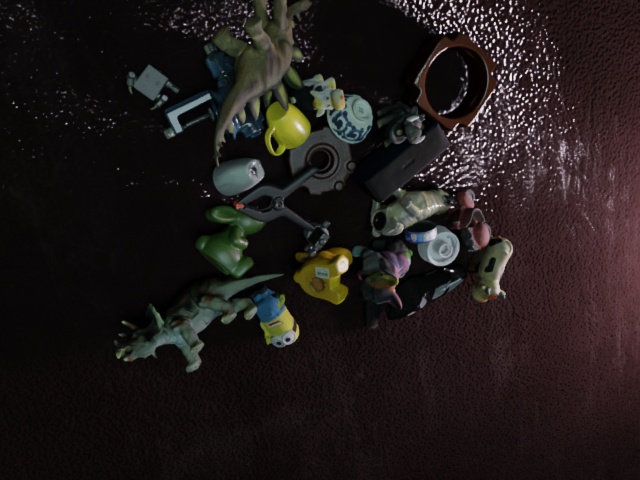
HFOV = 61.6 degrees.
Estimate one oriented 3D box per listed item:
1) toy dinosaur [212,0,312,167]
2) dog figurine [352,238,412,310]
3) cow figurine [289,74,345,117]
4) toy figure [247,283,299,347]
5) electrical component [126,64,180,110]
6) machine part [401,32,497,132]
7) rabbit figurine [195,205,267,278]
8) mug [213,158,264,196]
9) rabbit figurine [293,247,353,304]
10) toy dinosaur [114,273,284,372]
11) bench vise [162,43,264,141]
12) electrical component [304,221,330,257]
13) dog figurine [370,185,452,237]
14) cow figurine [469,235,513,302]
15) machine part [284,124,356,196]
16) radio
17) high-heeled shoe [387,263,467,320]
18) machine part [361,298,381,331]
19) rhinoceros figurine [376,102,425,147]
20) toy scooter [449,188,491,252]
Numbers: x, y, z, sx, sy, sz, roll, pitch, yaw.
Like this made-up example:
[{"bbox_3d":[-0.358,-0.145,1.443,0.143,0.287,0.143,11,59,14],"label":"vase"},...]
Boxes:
[{"bbox_3d":[-0.121,-0.354,1.097,0.471,0.105,0.198,-59,137,-31],"label":"toy dinosaur"},{"bbox_3d":[0.176,0.087,1.365,0.192,0.219,0.108,-14,115,-12],"label":"dog figurine"},{"bbox_3d":[-0.010,-0.319,1.198,0.098,0.167,0.068,-20,118,-13],"label":"cow figurine"},{"bbox_3d":[-0.114,0.192,1.380,0.180,0.082,0.089,61,39,-15],"label":"toy figure"},{"bbox_3d":[-0.362,-0.328,1.148,0.078,0.045,0.102,-47,115,3],"label":"electrical component"},{"bbox_3d":[0.317,-0.388,1.327,0.201,0.087,0.201,30,98,-24],"label":"machine part"},{"bbox_3d":[-0.209,-0.018,1.281,0.159,0.121,0.170,43,73,-18],"label":"rabbit figurine"},{"bbox_3d":[-0.172,-0.152,1.226,0.109,0.107,0.080,-40,115,-40],"label":"mug"},{"bbox_3d":[0.017,0.075,1.356,0.163,0.173,0.121,-2,114,30],"label":"rabbit figurine"},{"bbox_3d":[-0.292,0.166,1.289,0.405,0.192,0.131,-40,159,-20],"label":"toy dinosaur"},{"bbox_3d":[-0.237,-0.300,1.160,0.241,0.129,0.223,-30,111,-12],"label":"bench vise"},{"bbox_3d":[-0.003,-0.004,1.306,0.021,0.063,0.094,36,93,-24],"label":"electrical component"},{"bbox_3d":[0.240,-0.068,1.409,0.190,0.121,0.172,9,139,-38],"label":"dog figurine"},{"bbox_3d":[0.483,0.086,1.513,0.085,0.127,0.194,18,99,-19],"label":"cow figurine"},{"bbox_3d":[-0.001,-0.194,1.304,0.179,0.056,0.179,-5,108,-15],"label":"machine part"},{"bbox_3d":[0.191,-0.199,1.322,0.229,0.131,0.073,-39,115,-3],"label":"radio"},{"bbox_3d":[0.305,0.150,1.525,0.249,0.086,0.145,-41,148,18],"label":"high-heeled shoe"},{"bbox_3d":[0.148,0.184,1.487,0.084,0.039,0.138,-7,108,-24],"label":"machine part"},{"bbox_3d":[0.194,-0.272,1.273,0.112,0.190,0.073,-18,117,8],"label":"rhinoceros figurine"},{"bbox_3d":[0.399,-0.037,1.449,0.135,0.075,0.183,-47,119,-46],"label":"toy scooter"}]
